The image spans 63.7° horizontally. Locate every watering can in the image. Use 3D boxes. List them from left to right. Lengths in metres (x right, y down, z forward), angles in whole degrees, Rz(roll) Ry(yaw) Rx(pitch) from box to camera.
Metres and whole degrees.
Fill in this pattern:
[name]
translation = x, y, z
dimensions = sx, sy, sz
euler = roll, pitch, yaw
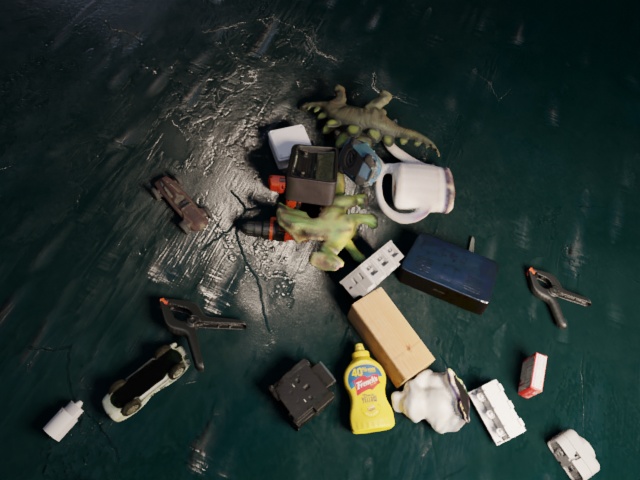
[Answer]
[watering can]
translation = 0.267, -0.183, 1.463
dimensions = 0.224, 0.356, 0.101
euler = 6, -38, 0

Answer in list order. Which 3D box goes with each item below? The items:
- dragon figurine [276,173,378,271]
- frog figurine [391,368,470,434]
[dragon figurine]
translation = 0.004, -0.067, 1.322
dimensions = 0.242, 0.119, 0.420
euler = 6, 41, -25
[frog figurine]
translation = 0.247, 0.364, 1.152
dimensions = 0.158, 0.138, 0.123
euler = -25, -9, 24
